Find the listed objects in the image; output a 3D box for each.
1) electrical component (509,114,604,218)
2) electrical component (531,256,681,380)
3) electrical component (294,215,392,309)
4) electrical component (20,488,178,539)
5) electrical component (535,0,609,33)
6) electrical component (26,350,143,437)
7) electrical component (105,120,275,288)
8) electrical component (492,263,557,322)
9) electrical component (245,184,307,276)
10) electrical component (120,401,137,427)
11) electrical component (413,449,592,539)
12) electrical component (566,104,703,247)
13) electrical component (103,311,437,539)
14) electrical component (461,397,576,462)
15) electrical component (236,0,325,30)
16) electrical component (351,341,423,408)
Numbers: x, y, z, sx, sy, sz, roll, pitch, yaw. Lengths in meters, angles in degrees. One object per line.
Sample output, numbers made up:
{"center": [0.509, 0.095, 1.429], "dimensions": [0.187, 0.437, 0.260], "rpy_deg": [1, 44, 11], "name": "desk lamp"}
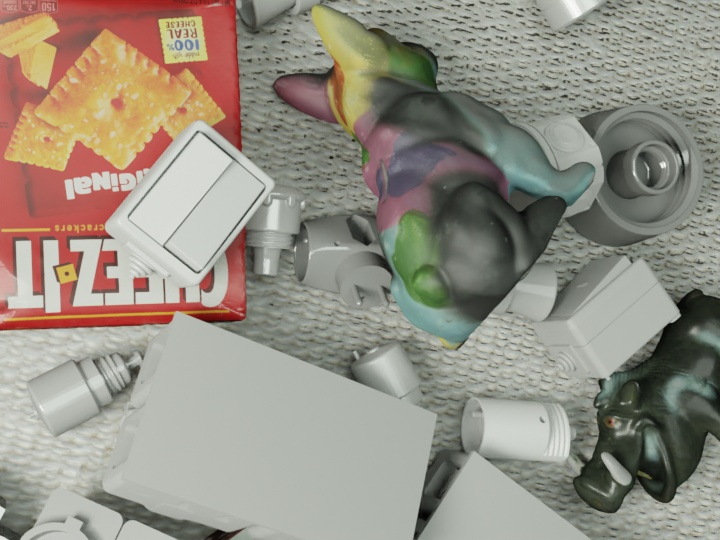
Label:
{"center": [0.134, -0.072, 0.783], "dimensions": [0.051, 0.080, 0.080], "rpy_deg": [-17, 92, -23], "name": "electrical component"}
{"center": [0.175, 0.037, 0.797], "dimensions": [0.096, 0.062, 0.061], "rpy_deg": [-38, 98, -16], "name": "electrical component"}
{"center": [0.000, 0.000, 0.739], "dimensions": [0.077, 0.079, 0.043], "rpy_deg": [2, 126, -18], "name": "electrical component"}
{"center": [-0.134, 0.204, 0.651], "dimensions": [0.150, 0.061, 0.089], "rpy_deg": [21, 72, 11], "name": "electrical component"}
{"center": [0.185, -0.247, 0.825], "dimensions": [0.138, 0.052, 0.073], "rpy_deg": [-34, 96, -17], "name": "electrical component"}
{"center": [-0.177, 0.075, 0.693], "dimensions": [0.078, 0.040, 0.040], "rpy_deg": [-28, 95, -18], "name": "electrical component"}
{"center": [-0.105, -0.033, 0.639], "dimensions": [0.062, 0.061, 0.096], "rpy_deg": [40, 76, -14], "name": "electrical component"}
{"center": [0.110, 0.012, 0.787], "dimensions": [0.055, 0.045, 0.045], "rpy_deg": [11, 83, -16], "name": "electrical component"}
{"center": [-0.062, -0.028, 0.736], "dimensions": [0.048, 0.048, 0.062], "rpy_deg": [4, 92, -17], "name": "electrical component"}
{"center": [-0.125, 0.109, 0.706], "dimensions": [0.062, 0.043, 0.043], "rpy_deg": [9, 83, -19], "name": "electrical component"}
{"center": [0.111, 0.222, 0.764], "dimensions": [0.186, 0.060, 0.105], "rpy_deg": [38, 76, -12], "name": "electrical component"}
{"center": [0.208, -0.074, 0.816], "dimensions": [0.108, 0.060, 0.108], "rpy_deg": [1, 86, -17], "name": "electrical component"}
{"center": [-0.054, 0.115, 0.679], "dimensions": [0.186, 0.060, 0.105], "rpy_deg": [24, 62, -19], "name": "electrical component"}
{"center": [0.119, 0.117, 0.783], "dimensions": [0.081, 0.043, 0.043], "rpy_deg": [6, 84, -17], "name": "electrical component"}
{"center": [-0.057, -0.197, 0.749], "dimensions": [0.055, 0.045, 0.045], "rpy_deg": [-24, 93, -18], "name": "electrical component"}
{"center": [0.025, 0.086, 0.757], "dimensions": [0.040, 0.040, 0.078], "rpy_deg": [-29, 95, -17], "name": "electrical component"}
